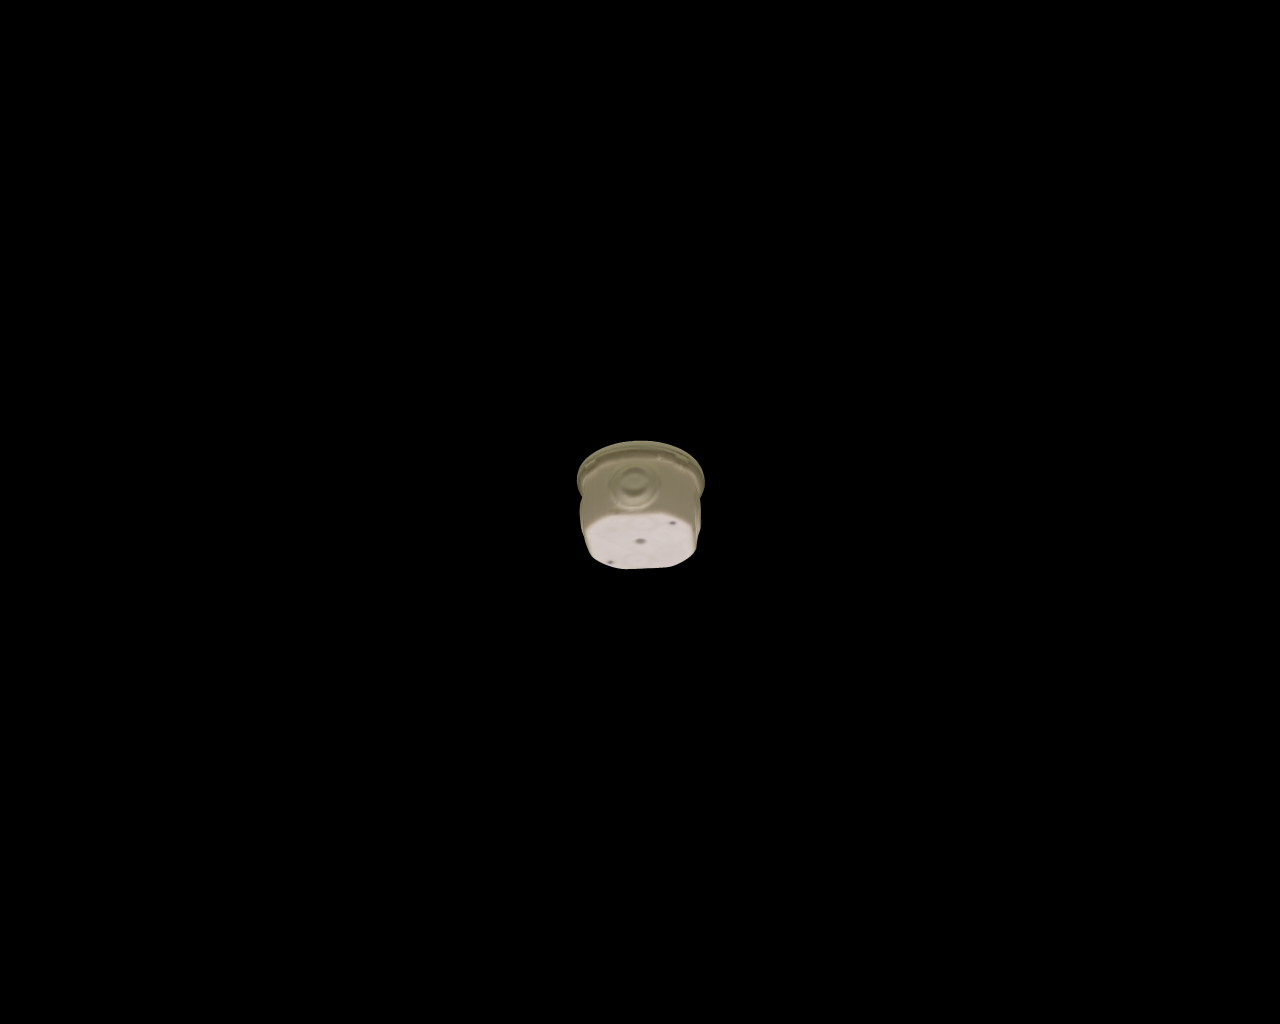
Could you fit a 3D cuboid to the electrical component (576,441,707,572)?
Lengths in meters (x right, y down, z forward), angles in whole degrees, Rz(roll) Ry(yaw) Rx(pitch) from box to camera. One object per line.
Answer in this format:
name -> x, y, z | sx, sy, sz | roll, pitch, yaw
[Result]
electrical component -> 0.001, -0.003, 0.650 | 0.080, 0.051, 0.080 | 0, -33, 0
